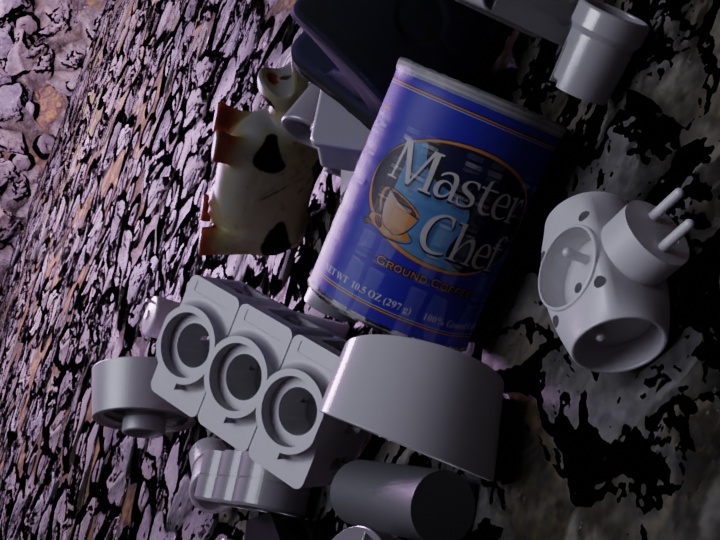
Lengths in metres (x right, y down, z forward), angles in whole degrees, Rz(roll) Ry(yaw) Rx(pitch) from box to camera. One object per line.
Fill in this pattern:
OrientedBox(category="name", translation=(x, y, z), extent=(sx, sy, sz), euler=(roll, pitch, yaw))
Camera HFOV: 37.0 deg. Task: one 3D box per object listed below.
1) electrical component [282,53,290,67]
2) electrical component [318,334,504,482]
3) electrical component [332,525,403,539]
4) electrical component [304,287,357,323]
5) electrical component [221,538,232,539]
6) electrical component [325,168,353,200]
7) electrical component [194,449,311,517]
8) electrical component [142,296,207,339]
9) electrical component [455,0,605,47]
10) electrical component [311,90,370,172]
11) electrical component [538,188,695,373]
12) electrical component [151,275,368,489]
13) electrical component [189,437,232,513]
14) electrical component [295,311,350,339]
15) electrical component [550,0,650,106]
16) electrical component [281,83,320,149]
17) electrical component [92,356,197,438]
OrientedBox(category="electrical component", translation=(-0.042, -0.157, 0.951), extent=(0.080, 0.051, 0.080), euler=(-46, 35, 45))
OrientedBox(category="electrical component", translation=(0.029, 0.076, 0.576), extent=(0.099, 0.099, 0.064), euler=(-24, 46, 59))
OrientedBox(category="electrical component", translation=(0.016, 0.193, 0.562), extent=(0.108, 0.060, 0.108), euler=(-45, 35, 44))
OrientedBox(category="electrical component", translation=(0.000, 0.000, 0.755), extent=(0.077, 0.044, 0.079), euler=(-67, 24, 10))
OrientedBox(category="electrical component", translation=(-0.100, 0.249, 0.784), extent=(0.100, 0.048, 0.099), euler=(-40, 38, 50))
OrientedBox(category="electrical component", translation=(0.011, -0.081, 0.793), extent=(0.081, 0.042, 0.063), euler=(-45, 34, 46))
OrientedBox(category="electrical component", translation=(-0.077, 0.142, 0.808), extent=(0.138, 0.052, 0.073), euler=(-17, 58, 61))
OrientedBox(category="electrical component", translation=(-0.177, 0.053, 1.055), extent=(0.040, 0.078, 0.040), euler=(-45, 35, 45))
OrientedBox(category="electrical component", translation=(0.109, -0.195, 0.621), extent=(0.113, 0.078, 0.057), euler=(-65, 28, 14))
OrientedBox(category="electrical component", translation=(0.019, -0.110, 0.731), extent=(0.048, 0.100, 0.099), euler=(82, -163, -73))
OrientedBox(category="electrical component", translation=(0.123, -0.005, 0.494), extent=(0.079, 0.044, 0.077), euler=(-50, 32, 40))
OrientedBox(category="electrical component", translation=(-0.065, 0.073, 0.733), extent=(0.150, 0.062, 0.089), euler=(27, 99, 33))
OrientedBox(category="electrical component", translation=(-0.125, 0.169, 0.907), extent=(0.044, 0.044, 0.065), euler=(-66, 20, 12))
OrientedBox(category="electrical component", translation=(-0.040, 0.057, 0.789), extent=(0.055, 0.055, 0.047), euler=(9, 85, 66))
OrientedBox(category="electrical component", translation=(0.127, -0.116, 0.575), extent=(0.040, 0.040, 0.046), euler=(-115, 42, -57))
OrientedBox(category="electrical component", translation=(-0.025, -0.128, 0.807), extent=(0.044, 0.044, 0.065), euler=(-9, 52, 64))
OrientedBox(category="electrical component", translation=(-0.206, 0.128, 1.035), extent=(0.108, 0.108, 0.060), euler=(-34, 49, 54))
